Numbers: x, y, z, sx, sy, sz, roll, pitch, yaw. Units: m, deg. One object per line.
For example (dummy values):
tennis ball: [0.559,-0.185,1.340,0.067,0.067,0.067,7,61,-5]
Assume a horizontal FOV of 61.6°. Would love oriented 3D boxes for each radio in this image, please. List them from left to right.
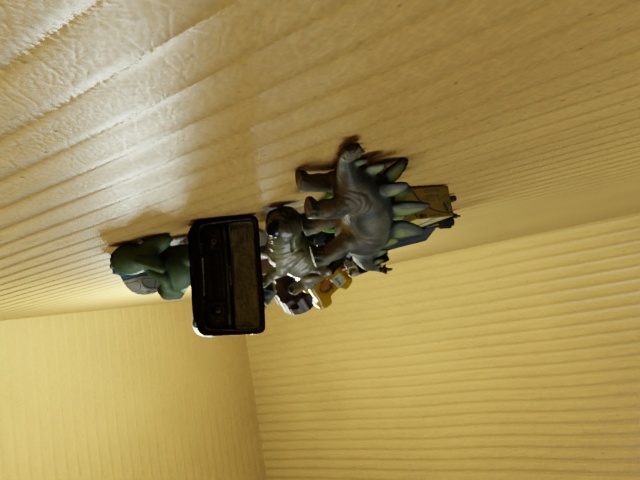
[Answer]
radio: [-0.182,0.070,1.037,0.131,0.229,0.073,-2,170,-19]

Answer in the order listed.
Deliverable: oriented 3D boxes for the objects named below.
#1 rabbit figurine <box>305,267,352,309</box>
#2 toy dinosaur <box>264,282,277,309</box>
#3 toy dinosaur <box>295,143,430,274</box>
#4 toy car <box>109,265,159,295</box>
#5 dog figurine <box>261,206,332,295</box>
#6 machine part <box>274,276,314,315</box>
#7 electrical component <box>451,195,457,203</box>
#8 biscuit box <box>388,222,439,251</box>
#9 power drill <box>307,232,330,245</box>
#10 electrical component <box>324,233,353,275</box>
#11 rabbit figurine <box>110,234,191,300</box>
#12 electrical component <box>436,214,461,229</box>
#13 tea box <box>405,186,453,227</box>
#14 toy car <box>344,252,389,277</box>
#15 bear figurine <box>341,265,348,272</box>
rabbit figurine: [-0.024,0.081,1.425,0.162,0.122,0.173,40,-177,-29]
toy dinosaur: [-0.276,0.141,1.595,0.405,0.192,0.131,-18,168,43]
toy dinosaur: [0.071,-0.027,0.881,0.199,0.105,0.470,-13,156,-3]
toy car: [-0.415,0.080,1.289,0.109,0.103,0.161,-15,173,30]
dog figurine: [-0.037,0.015,1.067,0.172,0.121,0.190,-1,148,-22]
machine part: [-0.057,0.134,1.579,0.179,0.179,0.056,-13,128,21]
electrical component: [0.259,-0.084,1.224,0.063,0.021,0.094,-4,170,-43]
biscuit box: [0.199,-0.025,1.299,0.202,0.059,0.062,-12,144,-45]
power drill: [-0.003,-0.004,1.281,0.207,0.086,0.232,-10,175,36]
electrical component: [0.048,0.016,1.176,0.119,0.048,0.074,-52,143,9]
rabbit figurine: [-0.353,0.054,1.139,0.170,0.121,0.159,11,159,-28]
electrical component: [0.330,-0.057,1.460,0.102,0.045,0.078,-1,-163,-37]
tea box: [0.188,-0.060,1.136,0.098,0.068,0.170,-6,173,-29]
toy car: [0.109,0.037,1.295,0.056,0.073,0.201,-19,179,34]
bear figurine: [0.121,0.032,1.593,0.132,0.120,0.196,-7,178,7]
